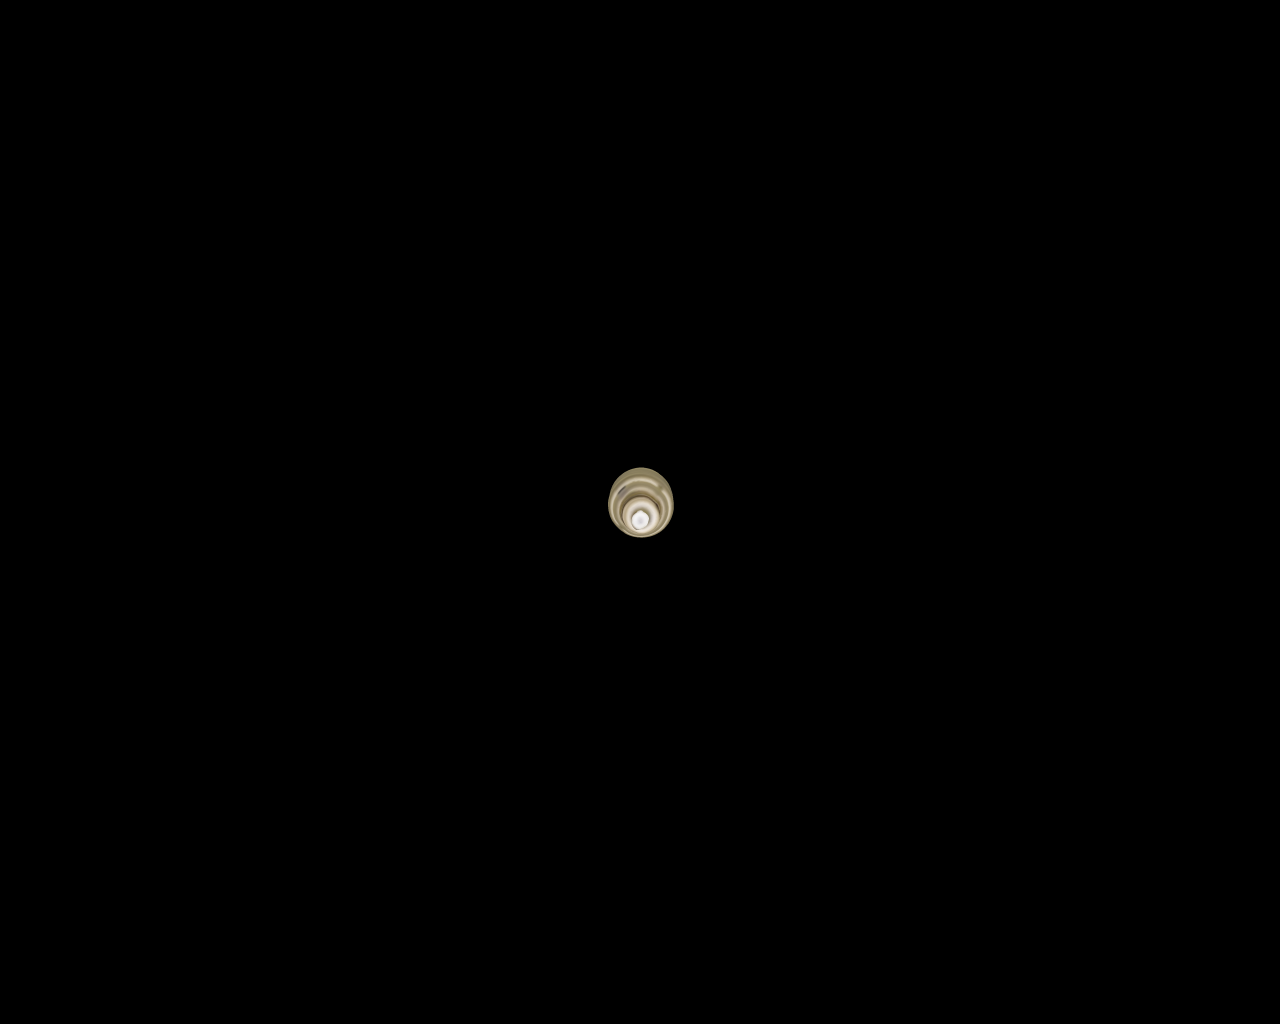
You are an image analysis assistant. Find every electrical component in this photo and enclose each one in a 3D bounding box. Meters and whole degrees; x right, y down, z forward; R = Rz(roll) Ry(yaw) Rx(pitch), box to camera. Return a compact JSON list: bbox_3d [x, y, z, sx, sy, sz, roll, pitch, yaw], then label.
[{"bbox_3d":[0.001,-0.003,0.650,0.040,0.040,0.078,0,12,0],"label":"electrical component"}]
